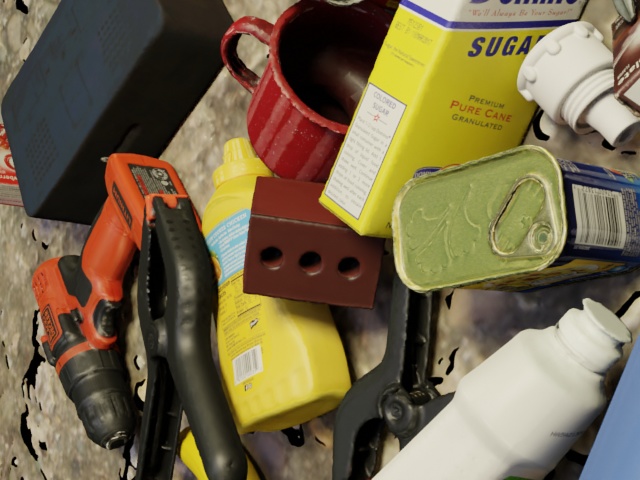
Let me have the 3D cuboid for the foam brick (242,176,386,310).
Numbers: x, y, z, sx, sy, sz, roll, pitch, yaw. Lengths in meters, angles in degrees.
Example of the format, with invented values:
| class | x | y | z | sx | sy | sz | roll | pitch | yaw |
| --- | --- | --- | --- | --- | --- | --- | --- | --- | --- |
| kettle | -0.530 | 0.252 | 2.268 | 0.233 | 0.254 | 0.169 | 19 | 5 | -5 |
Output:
| class | x | y | z | sx | sy | sz | roll | pitch | yaw |
| --- | --- | --- | --- | --- | --- | --- | --- | --- | --- |
| foam brick | -0.004 | 0.001 | 0.613 | 0.051 | 0.078 | 0.053 | -86 | 3 | -60 |

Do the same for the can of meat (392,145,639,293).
| class | x | y | z | sx | sy | sz | roll | pitch | yaw |
| --- | --- | --- | --- | --- | --- | --- | --- | --- | --- |
| can of meat | 0.101 | -0.005 | 0.522 | 0.102 | 0.083 | 0.057 | -15 | 75 | 47 |

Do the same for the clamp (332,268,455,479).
| class | x | y | z | sx | sy | sz | roll | pitch | yaw |
| --- | --- | --- | --- | --- | --- | --- | --- | --- | --- |
| clamp | 0.050 | 0.083 | 0.603 | 0.172 | 0.039 | 0.120 | -52 | 51 | 27 |

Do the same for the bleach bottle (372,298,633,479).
| class | x | y | z | sx | sy | sz | roll | pitch | yaw |
| --- | --- | --- | --- | --- | --- | --- | --- | --- | --- |
| bleach bottle | 0.063 | 0.127 | 0.529 | 0.068 | 0.102 | 0.251 | 49 | 116 | 25 |

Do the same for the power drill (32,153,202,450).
| class | x | y | z | sx | sy | sz | roll | pitch | yaw |
| --- | --- | --- | --- | --- | --- | --- | --- | --- | --- |
| power drill | -0.157 | 0.042 | 0.824 | 0.188 | 0.057 | 0.184 | -54 | 50 | 30 |

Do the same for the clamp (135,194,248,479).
| class | x | y | z | sx | sy | sz | roll | pitch | yaw |
| --- | --- | --- | --- | --- | --- | --- | --- | --- | --- |
| clamp | -0.089 | 0.069 | 0.694 | 0.165 | 0.036 | 0.210 | -18 | 73 | 61 |

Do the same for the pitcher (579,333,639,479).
| class | x | y | z | sx | sy | sz | roll | pitch | yaw |
| --- | --- | --- | --- | --- | --- | --- | --- | --- | --- |
| pitcher | 0.177 | 0.056 | 0.413 | 0.145 | 0.149 | 0.243 | 31 | 113 | 29 |

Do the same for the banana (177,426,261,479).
| class | x | y | z | sx | sy | sz | roll | pitch | yaw |
| --- | --- | --- | --- | --- | --- | --- | --- | --- | --- |
| banana | -0.053 | 0.189 | 0.713 | 0.198 | 0.037 | 0.070 | 55 | 145 | 38 |

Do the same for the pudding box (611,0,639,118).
| class | x | y | z | sx | sy | sz | roll | pitch | yaw |
| --- | --- | --- | --- | --- | --- | --- | --- | --- | --- |
| pudding box | 0.173 | -0.108 | 0.450 | 0.114 | 0.039 | 0.090 | -53 | 7 | 32 |

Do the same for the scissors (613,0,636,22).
| class | x | y | z | sx | sy | sz | roll | pitch | yaw |
| --- | --- | --- | --- | --- | --- | --- | --- | --- | --- |
| scissors | 0.100 | -0.195 | 0.504 | 0.096 | 0.016 | 0.202 | -3 | 89 | 43 |

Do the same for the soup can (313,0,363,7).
| class | x | y | z | sx | sy | sz | roll | pitch | yaw |
| --- | --- | --- | --- | --- | --- | --- | --- | --- | --- |
| soup can | -0.018 | -0.168 | 0.582 | 0.102 | 0.068 | 0.068 | 23 | 103 | 43 |

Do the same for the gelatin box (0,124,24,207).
| class | x | y | z | sx | sy | sz | roll | pitch | yaw |
| --- | --- | --- | --- | --- | --- | --- | --- | --- | --- |
| gelatin box | -0.254 | -0.064 | 0.919 | 0.030 | 0.089 | 0.073 | -49 | 53 | 32 |

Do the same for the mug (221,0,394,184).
| class | x | y | z | sx | sy | sz | roll | pitch | yaw |
| --- | --- | --- | --- | --- | --- | --- | --- | --- | --- |
| mug | -0.006 | -0.088 | 0.622 | 0.093 | 0.117 | 0.082 | -64 | 5 | -30 |

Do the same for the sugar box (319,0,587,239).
| class | x | y | z | sx | sy | sz | roll | pitch | yaw |
| --- | --- | --- | --- | --- | --- | --- | --- | --- | --- |
| sugar box | 0.075 | -0.085 | 0.552 | 0.048 | 0.093 | 0.176 | 42 | 117 | 41 |

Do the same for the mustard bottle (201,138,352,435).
| class | x | y | z | sx | sy | sz | roll | pitch | yaw |
| --- | --- | --- | --- | --- | --- | --- | --- | --- | --- |
| mustard bottle | -0.037 | 0.023 | 0.692 | 0.096 | 0.058 | 0.191 | -34 | 62 | 48 |

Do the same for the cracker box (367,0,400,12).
| class | x | y | z | sx | sy | sz | roll | pitch | yaw |
| --- | --- | --- | --- | --- | --- | --- | --- | --- | --- |
| cracker box | 0.041 | -0.269 | 0.623 | 0.214 | 0.071 | 0.164 | -57 | 49 | 28 |
